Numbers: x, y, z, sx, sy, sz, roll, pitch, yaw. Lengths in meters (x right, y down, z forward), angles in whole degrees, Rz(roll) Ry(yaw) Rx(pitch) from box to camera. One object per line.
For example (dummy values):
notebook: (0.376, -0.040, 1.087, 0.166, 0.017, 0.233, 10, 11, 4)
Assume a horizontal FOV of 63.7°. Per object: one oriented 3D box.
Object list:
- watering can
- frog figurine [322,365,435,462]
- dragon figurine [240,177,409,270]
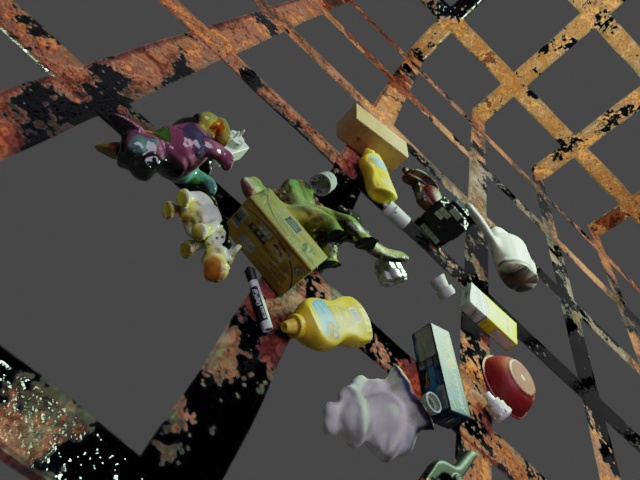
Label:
watering can: (0.596, 0.033, 1.678, 0.344, 0.102, 0.230, 34, 34, -22)
frog figurine: (0.080, 0.289, 0.828, 0.160, 0.120, 0.139, -18, 74, -17)
dragon figurine: (0.003, -0.055, 1.093, 0.408, 0.120, 0.248, 12, 38, -43)
